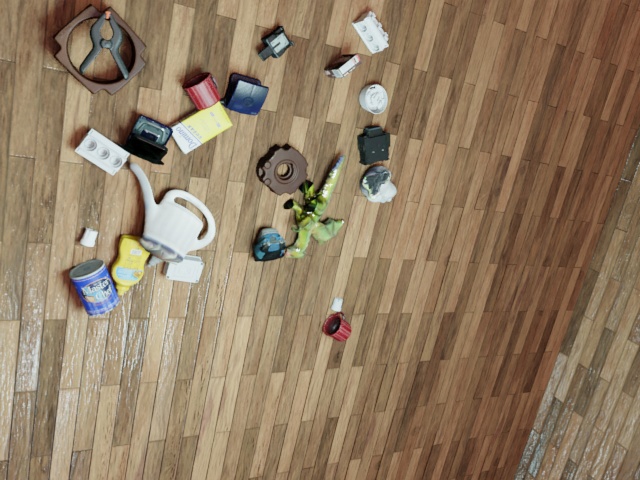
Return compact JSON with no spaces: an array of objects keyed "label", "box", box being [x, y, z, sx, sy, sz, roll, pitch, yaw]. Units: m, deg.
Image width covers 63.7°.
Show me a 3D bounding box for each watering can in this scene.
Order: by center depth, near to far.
[{"label":"watering can","box":[-0.482,-0.065,1.588,0.343,0.104,0.228,37,67,-33]}]

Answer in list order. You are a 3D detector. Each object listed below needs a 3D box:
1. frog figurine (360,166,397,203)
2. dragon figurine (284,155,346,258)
[{"label":"frog figurine","box":[0.226,-0.207,1.946,0.159,0.123,0.137,8,98,-67]},{"label":"dragon figurine","box":[0.006,-0.094,1.873,0.411,0.124,0.239,-47,140,-3]}]
